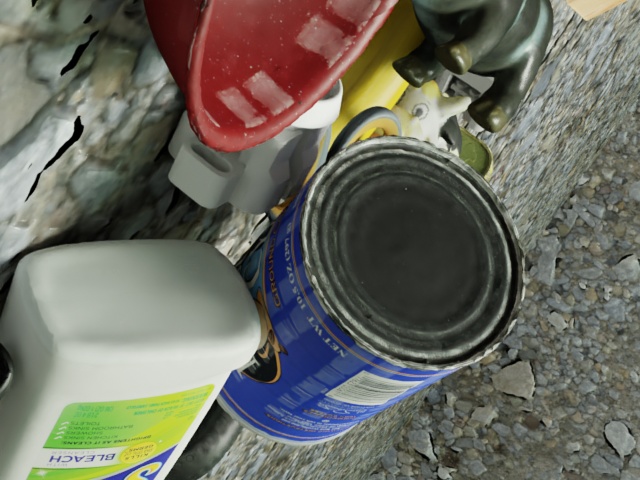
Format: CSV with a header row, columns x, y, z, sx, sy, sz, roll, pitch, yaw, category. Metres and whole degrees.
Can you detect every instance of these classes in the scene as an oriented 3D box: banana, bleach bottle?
x,y,z,sx,sy,sz,roll,pitch,yaw,category
0.027,-0.092,0.581,0.197,0.037,0.069,-51,166,-10,banana
-0.117,0.109,0.499,0.102,0.068,0.251,-2,136,-32,bleach bottle

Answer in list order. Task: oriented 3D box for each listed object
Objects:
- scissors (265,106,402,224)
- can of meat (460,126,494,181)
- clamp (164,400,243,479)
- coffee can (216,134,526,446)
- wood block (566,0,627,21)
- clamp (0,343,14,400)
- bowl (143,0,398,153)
x,y,z,sx,sy,sz,roll,pitch,yaw,category
-0.004,0.001,0.589,0.096,0.016,0.202,-22,142,-24,scissors
0.106,-0.045,0.925,0.102,0.057,0.084,-55,169,7,can of meat
-0.065,0.095,0.683,0.171,0.039,0.120,-36,-158,-4,clamp
0.012,0.029,0.487,0.102,0.103,0.140,-45,-179,-32,coffee can
0.233,-0.223,0.640,0.206,0.090,0.090,-24,176,21,wood block
-0.192,0.127,0.383,0.164,0.036,0.210,-32,157,-53,clamp
-0.011,-0.111,0.365,0.162,0.055,0.162,-49,166,-18,bowl
